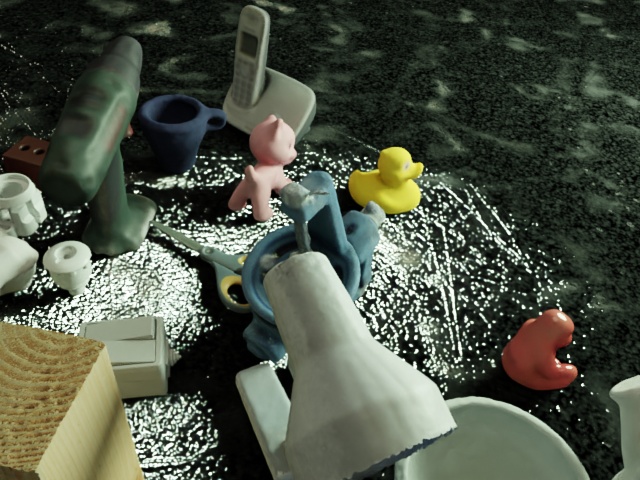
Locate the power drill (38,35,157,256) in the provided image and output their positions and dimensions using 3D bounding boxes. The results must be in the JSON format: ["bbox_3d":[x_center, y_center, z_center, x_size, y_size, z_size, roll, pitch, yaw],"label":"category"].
[{"bbox_3d":[-0.247,-0.097,0.669,0.075,0.208,0.229,6,44,-1],"label":"power drill"}]

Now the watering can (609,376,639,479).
[{"bbox_3d":[0.313,0.188,0.462,0.172,0.194,0.101,27,47,20],"label":"watering can"}]

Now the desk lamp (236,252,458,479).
[{"bbox_3d":[0.002,0.126,0.469,0.118,0.213,0.202,-16,48,-22],"label":"desk lamp"}]

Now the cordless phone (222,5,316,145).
[{"bbox_3d":[-0.074,-0.244,0.862,0.147,0.185,0.094,27,47,19],"label":"cordless phone"}]

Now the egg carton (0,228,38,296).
[{"bbox_3d":[-0.387,0.041,0.608,0.107,0.069,0.150,26,47,18],"label":"egg carton"}]

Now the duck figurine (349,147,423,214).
[{"bbox_3d":[0.094,-0.090,0.798,0.104,0.086,0.077,6,44,-1],"label":"duck figurine"}]

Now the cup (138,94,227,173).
[{"bbox_3d":[-0.190,-0.145,0.809,0.118,0.095,0.091,-6,45,-14],"label":"cup"}]

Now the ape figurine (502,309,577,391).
[{"bbox_3d":[0.238,0.111,0.606,0.076,0.092,0.078,4,44,-3],"label":"ape figurine"}]

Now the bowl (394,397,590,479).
[{"bbox_3d":[0.140,0.225,0.487,0.167,0.075,0.167,4,44,-4],"label":"bowl"}]

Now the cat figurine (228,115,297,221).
[{"bbox_3d":[-0.073,-0.109,0.771,0.067,0.118,0.128,18,45,11],"label":"cat figurine"}]

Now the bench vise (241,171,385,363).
[{"bbox_3d":[-0.006,-0.002,0.596,0.121,0.220,0.207,18,45,11],"label":"bench vise"}]
